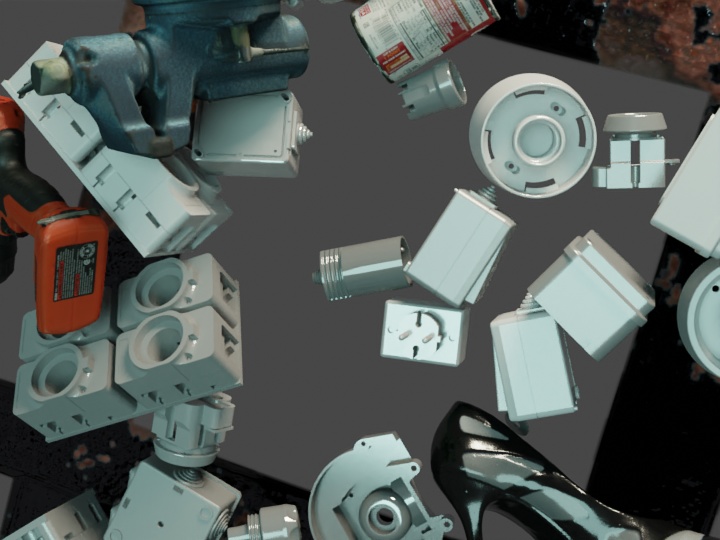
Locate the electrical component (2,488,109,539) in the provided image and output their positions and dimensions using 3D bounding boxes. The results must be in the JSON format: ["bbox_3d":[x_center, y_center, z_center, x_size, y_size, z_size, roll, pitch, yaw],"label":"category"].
[{"bbox_3d":[-0.301,0.267,0.960,0.150,0.089,0.061,-32,86,13],"label":"electrical component"}]

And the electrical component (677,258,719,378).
[{"bbox_3d":[0.299,0.038,0.819,0.108,0.060,0.108,1,93,13],"label":"electrical component"}]

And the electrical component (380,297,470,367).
[{"bbox_3d":[0.050,0.051,0.870,0.066,0.077,0.047,7,95,13],"label":"electrical component"}]

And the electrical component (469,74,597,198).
[{"bbox_3d":[0.138,-0.106,0.859,0.099,0.064,0.099,0,102,2],"label":"electrical component"}]

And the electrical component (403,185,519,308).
[{"bbox_3d":[0.089,-0.022,0.864,0.061,0.062,0.096,34,100,9],"label":"electrical component"}]

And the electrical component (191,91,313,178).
[{"bbox_3d":[-0.086,-0.112,0.899,0.096,0.061,0.061,3,80,7],"label":"electrical component"}]

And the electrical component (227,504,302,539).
[{"bbox_3d":[-0.082,0.226,0.924,0.062,0.043,0.043,-8,92,-4],"label":"electrical component"}]

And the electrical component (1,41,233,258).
[{"bbox_3d":[-0.196,-0.103,0.904,0.060,0.105,0.186,-42,84,12],"label":"electrical component"}]

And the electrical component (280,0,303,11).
[{"bbox_3d":[-0.073,-0.249,0.891,0.048,0.055,0.066,-28,87,13],"label":"electrical component"}]

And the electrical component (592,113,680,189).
[{"bbox_3d":[0.215,-0.094,0.839,0.066,0.048,0.055,0,101,13],"label":"electrical component"}]

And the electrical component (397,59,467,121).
[{"bbox_3d":[0.058,-0.145,0.876,0.046,0.040,0.040,-19,89,20],"label":"electrical component"}]

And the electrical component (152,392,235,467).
[{"bbox_3d":[-0.147,0.134,0.930,0.078,0.058,0.057,17,102,34],"label":"electrical component"}]

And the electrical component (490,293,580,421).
[{"bbox_3d":[0.135,0.067,0.859,0.061,0.062,0.096,-12,91,14],"label":"electrical component"}]

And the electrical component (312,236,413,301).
[{"bbox_3d":[0.000,0.000,0.896,0.081,0.043,0.043,-10,91,13],"label":"electrical component"}]

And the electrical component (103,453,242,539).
[{"bbox_3d":[-0.166,0.217,0.946,0.100,0.048,0.099,29,99,10],"label":"electrical component"}]

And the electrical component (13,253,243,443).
[{"bbox_3d":[-0.198,0.064,0.912,0.186,0.060,0.105,-18,52,14],"label":"electrical component"}]

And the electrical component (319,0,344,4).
[{"bbox_3d":[-0.001,-0.254,0.872,0.095,0.059,0.053,-14,90,14],"label":"electrical component"}]

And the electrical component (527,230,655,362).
[{"bbox_3d":[0.179,0.016,0.819,0.078,0.113,0.057,46,105,7],"label":"electrical component"}]

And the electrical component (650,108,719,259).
[{"bbox_3d":[0.266,-0.067,0.796,0.056,0.109,0.108,32,100,12],"label":"electrical component"}]
